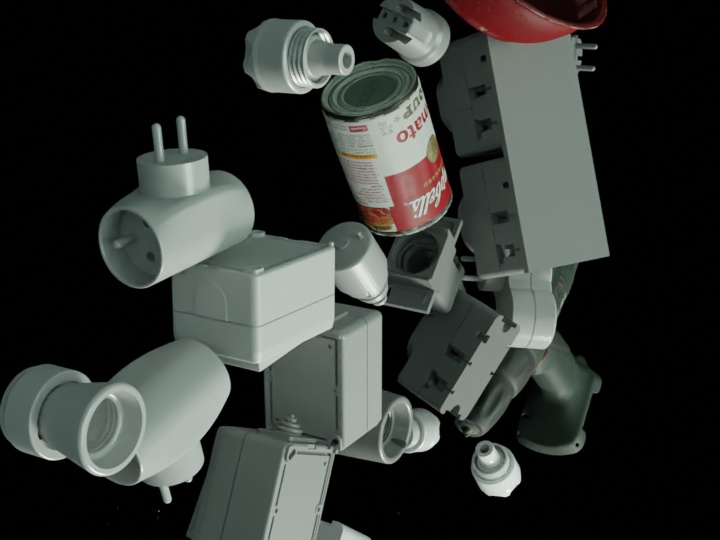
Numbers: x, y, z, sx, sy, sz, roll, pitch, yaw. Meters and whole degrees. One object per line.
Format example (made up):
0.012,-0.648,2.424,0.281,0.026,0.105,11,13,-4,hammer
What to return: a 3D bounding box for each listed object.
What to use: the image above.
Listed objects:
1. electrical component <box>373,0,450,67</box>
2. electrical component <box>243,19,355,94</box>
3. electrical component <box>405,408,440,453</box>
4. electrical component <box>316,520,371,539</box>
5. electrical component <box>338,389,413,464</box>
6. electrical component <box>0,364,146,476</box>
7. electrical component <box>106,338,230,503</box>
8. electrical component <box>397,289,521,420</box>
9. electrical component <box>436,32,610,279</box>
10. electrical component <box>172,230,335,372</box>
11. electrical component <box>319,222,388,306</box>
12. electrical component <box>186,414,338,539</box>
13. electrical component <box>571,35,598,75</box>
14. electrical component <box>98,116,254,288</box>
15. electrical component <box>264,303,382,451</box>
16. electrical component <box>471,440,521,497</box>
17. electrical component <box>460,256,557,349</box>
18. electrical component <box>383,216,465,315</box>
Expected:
0.036,-0.169,0.759,0.046,0.040,0.040,15,85,-55,electrical component
-0.034,-0.124,0.629,0.043,0.062,0.043,-25,120,-55,electrical component
0.037,0.128,0.854,0.061,0.035,0.035,5,94,-58,electrical component
-0.033,0.218,0.743,0.056,0.050,0.089,44,61,-54,electrical component
0.007,0.111,0.783,0.055,0.047,0.055,-25,119,-55,electrical component
-0.138,0.071,0.514,0.045,0.055,0.045,-24,119,-56,electrical component
-0.107,0.090,0.585,0.077,0.043,0.079,-43,134,-46,electrical component
0.076,0.065,0.866,0.089,0.056,0.050,-59,146,3,electrical component
0.128,-0.092,0.858,0.105,0.060,0.186,-10,90,-42,electrical component
-0.057,0.016,0.630,0.096,0.062,0.061,-23,118,-56,electrical component
0.000,0.000,0.745,0.040,0.040,0.078,-66,147,-24,electrical component
-0.060,0.134,0.660,0.062,0.061,0.096,21,80,-60,electrical component
0.172,-0.189,0.949,0.047,0.077,0.065,-9,106,-59,electrical component
-0.097,-0.040,0.563,0.077,0.044,0.079,-31,125,-53,electrical component
-0.022,0.059,0.703,0.061,0.062,0.096,-26,121,-56,electrical component
0.125,0.183,1.013,0.043,0.043,0.062,-62,144,-28,electrical component
0.123,0.001,0.930,0.052,0.074,0.138,110,-18,-59,electrical component
0.051,0.000,0.832,0.081,0.042,0.063,-67,149,-21,electrical component
